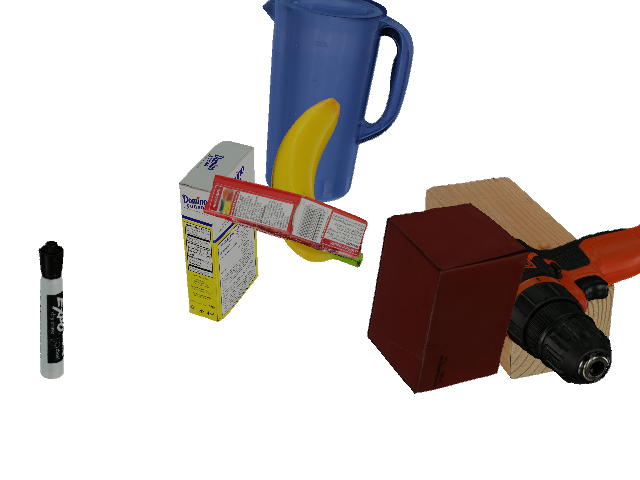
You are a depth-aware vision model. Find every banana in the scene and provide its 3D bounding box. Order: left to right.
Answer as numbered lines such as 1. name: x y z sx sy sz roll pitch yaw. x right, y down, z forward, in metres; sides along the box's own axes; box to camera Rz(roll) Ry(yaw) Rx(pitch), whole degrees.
1. banana: -0.009 -0.050 0.920 0.069 0.198 0.037 2 -40 -10

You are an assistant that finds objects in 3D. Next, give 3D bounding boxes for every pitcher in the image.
1. pitcher: 0.008 -0.171 1.286 0.144 0.243 0.149 -6 28 -26

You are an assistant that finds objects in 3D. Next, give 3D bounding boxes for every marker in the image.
1. marker: -0.216 0.056 0.859 0.020 0.121 0.020 5 26 -3

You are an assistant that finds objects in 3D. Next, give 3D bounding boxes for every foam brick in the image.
1. foam brick: 0.062 0.028 0.536 0.052 0.078 0.051 -10 37 -26

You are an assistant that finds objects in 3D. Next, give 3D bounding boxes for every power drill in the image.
1. power drill: 0.208 0.031 0.760 0.187 0.057 0.184 -10 28 -15

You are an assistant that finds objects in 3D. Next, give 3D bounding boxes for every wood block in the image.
1. wood block: 0.171 0.026 0.965 0.090 0.090 0.206 -8 27 -13

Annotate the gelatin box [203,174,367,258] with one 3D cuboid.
1. gelatin box: -0.022 -0.015 0.711 0.073 0.030 0.089 16 -2 33

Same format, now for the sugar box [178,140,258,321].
1. sugar box: -0.106 -0.009 1.134 0.048 0.176 0.093 15 40 20
